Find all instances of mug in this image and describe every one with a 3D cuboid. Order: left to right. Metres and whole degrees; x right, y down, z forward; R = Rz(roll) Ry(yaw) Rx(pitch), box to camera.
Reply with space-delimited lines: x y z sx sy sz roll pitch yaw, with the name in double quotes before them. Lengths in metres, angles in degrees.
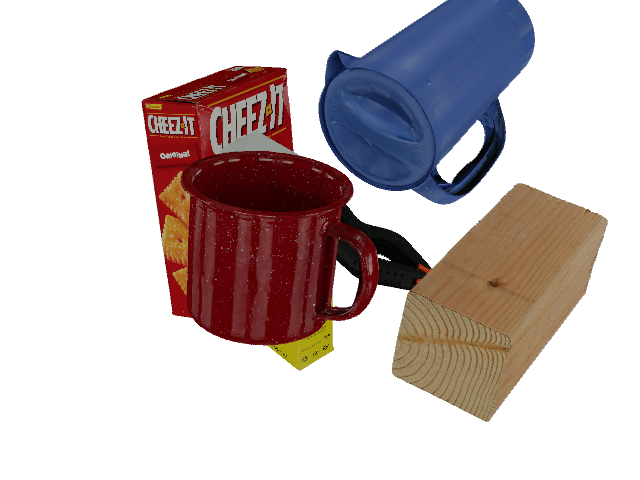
"mug" -0.021 0.008 0.582 0.117 0.081 0.093 17 27 24

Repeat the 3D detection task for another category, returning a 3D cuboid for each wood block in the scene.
"wood block" 0.153 0.044 0.893 0.091 0.090 0.205 25 39 23

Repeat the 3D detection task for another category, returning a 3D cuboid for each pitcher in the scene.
"pitcher" 0.124 -0.156 1.081 0.145 0.149 0.242 20 45 31

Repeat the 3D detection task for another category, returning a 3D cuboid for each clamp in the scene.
"clamp" 0.031 0.005 1.262 0.210 0.036 0.164 32 39 23

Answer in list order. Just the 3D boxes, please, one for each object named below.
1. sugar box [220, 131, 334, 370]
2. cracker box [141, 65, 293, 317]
"sugar box" -0.034 0.010 0.859 0.048 0.176 0.093 -30 44 -30
"cracker box" -0.087 -0.050 1.044 0.072 0.214 0.164 6 22 27
